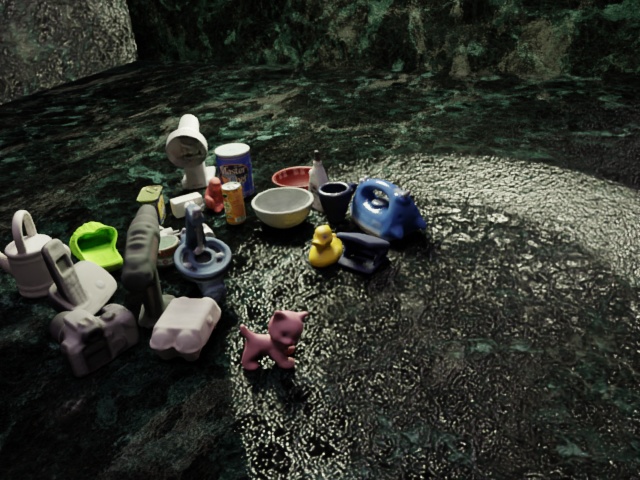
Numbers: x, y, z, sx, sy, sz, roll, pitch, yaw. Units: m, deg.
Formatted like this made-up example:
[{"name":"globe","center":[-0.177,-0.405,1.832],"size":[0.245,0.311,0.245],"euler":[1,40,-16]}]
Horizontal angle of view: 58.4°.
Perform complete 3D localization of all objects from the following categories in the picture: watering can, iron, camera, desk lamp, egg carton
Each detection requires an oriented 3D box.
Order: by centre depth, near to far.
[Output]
[{"name":"camera","center":[-0.447,0.171,1.102],"size":[0.136,0.101,0.143],"euler":[19,36,36]},{"name":"egg carton","center":[-0.257,0.170,1.113],"size":[0.107,0.069,0.150],"euler":[1,29,9]},{"name":"watering can","center":[-0.660,0.028,1.290],"size":[0.173,0.194,0.100],"euler":[-18,32,-23]},{"name":"iron","center":[0.153,-0.097,1.469],"size":[0.119,0.141,0.257],"euler":[-22,33,-28]},{"name":"desk lamp","center":[-0.397,-0.267,1.770],"size":[0.118,0.214,0.203],"euler":[-6,29,-4]}]

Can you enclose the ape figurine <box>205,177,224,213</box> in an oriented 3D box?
[{"name":"ape figurine","center":[-0.299,-0.135,1.646],"size":[0.078,0.092,0.075],"euler":[-20,33,-27]}]

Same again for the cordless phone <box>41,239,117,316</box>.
[{"name":"cordless phone","center":[-0.514,0.067,1.210],"size":[0.094,0.185,0.147],"euler":[1,29,10]}]

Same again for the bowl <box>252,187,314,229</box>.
[{"name":"bowl","center":[-0.097,-0.077,1.532],"size":[0.167,0.075,0.167],"euler":[-3,29,2]}]

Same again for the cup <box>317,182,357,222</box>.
[{"name":"cup","center":[0.051,-0.101,1.538],"size":[0.118,0.095,0.091],"euler":[-22,34,-29]}]

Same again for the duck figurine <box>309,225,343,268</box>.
[{"name":"duck figurine","center":[0.012,0.005,1.360],"size":[0.077,0.086,0.105],"euler":[13,33,28]}]

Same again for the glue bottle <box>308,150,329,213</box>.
[{"name":"glue bottle","center":[-0.004,-0.165,1.578],"size":[0.037,0.173,0.077],"euler":[-24,35,-31]}]

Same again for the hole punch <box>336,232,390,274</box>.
[{"name":"hole punch","center":[0.099,0.013,1.329],"size":[0.108,0.091,0.101],"euler":[17,35,33]}]

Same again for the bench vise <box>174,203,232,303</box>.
[{"name":"bench vise","center":[-0.279,0.011,1.247],"size":[0.206,0.220,0.122],"euler":[23,39,39]}]

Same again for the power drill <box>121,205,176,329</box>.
[{"name":"power drill","center":[-0.351,0.063,1.173],"size":[0.075,0.209,0.229],"euler":[-7,29,-5]}]

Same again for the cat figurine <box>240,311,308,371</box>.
[{"name":"cat figurine","center":[-0.083,0.171,1.039],"size":[0.128,0.118,0.067],"euler":[-4,29,0]}]
